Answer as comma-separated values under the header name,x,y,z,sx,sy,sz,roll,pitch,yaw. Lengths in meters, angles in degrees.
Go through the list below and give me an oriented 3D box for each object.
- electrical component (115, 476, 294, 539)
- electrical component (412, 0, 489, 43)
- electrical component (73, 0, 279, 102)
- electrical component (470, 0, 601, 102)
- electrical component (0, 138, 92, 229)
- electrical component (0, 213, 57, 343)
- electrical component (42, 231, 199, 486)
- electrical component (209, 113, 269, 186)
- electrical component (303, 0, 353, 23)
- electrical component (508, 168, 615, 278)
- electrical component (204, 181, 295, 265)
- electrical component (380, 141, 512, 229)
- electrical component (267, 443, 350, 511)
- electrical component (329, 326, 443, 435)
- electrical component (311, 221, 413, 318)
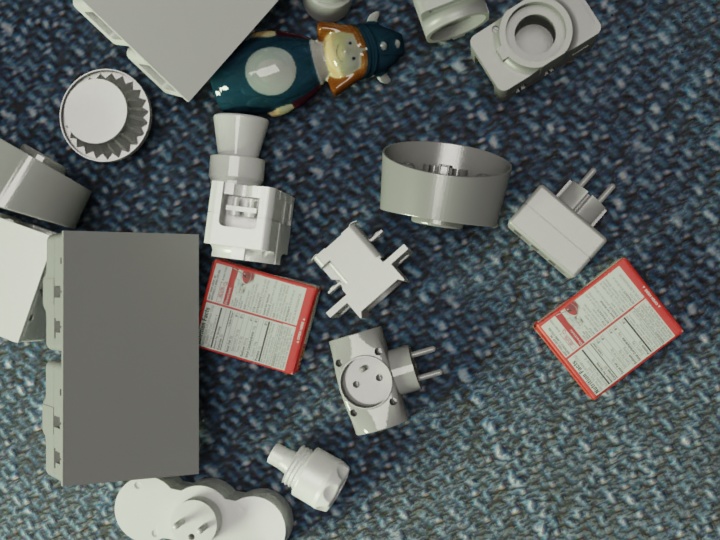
name,x,y,z,sx,sy,sz,roll,pitch,yaw
electrical component,-0.126,0.195,0.843,0.138,0.074,0.052,9,90,7
electrical component,0.066,-0.211,0.822,0.050,0.089,0.055,-20,86,6
electrical component,-0.117,-0.236,0.824,0.105,0.060,0.186,44,82,-27
electrical component,0.134,-0.177,0.830,0.089,0.056,0.050,-32,86,5
electrical component,-0.267,-0.064,0.854,0.099,0.099,0.064,30,86,6
electrical component,-0.319,-0.007,0.876,0.150,0.062,0.089,19,90,7
electrical component,-0.186,0.065,0.834,0.105,0.060,0.186,1,88,-30
electrical component,-0.097,-0.095,0.861,0.045,0.045,0.055,5,90,7
electrical component,-0.023,-0.223,0.842,0.040,0.078,0.040,1,81,-6
electrical component,0.163,-0.043,0.828,0.066,0.047,0.076,41,93,6
electrical component,-0.085,-0.035,0.835,0.050,0.089,0.055,7,90,6
electrical component,0.063,-0.066,0.818,0.099,0.099,0.064,9,96,7
electrical component,-0.043,0.159,0.850,0.062,0.043,0.043,28,92,8
electrical component,0.024,0.081,0.843,0.079,0.044,0.077,-17,87,6
electrical component,0.000,0.000,0.849,0.081,0.042,0.063,-42,81,4
